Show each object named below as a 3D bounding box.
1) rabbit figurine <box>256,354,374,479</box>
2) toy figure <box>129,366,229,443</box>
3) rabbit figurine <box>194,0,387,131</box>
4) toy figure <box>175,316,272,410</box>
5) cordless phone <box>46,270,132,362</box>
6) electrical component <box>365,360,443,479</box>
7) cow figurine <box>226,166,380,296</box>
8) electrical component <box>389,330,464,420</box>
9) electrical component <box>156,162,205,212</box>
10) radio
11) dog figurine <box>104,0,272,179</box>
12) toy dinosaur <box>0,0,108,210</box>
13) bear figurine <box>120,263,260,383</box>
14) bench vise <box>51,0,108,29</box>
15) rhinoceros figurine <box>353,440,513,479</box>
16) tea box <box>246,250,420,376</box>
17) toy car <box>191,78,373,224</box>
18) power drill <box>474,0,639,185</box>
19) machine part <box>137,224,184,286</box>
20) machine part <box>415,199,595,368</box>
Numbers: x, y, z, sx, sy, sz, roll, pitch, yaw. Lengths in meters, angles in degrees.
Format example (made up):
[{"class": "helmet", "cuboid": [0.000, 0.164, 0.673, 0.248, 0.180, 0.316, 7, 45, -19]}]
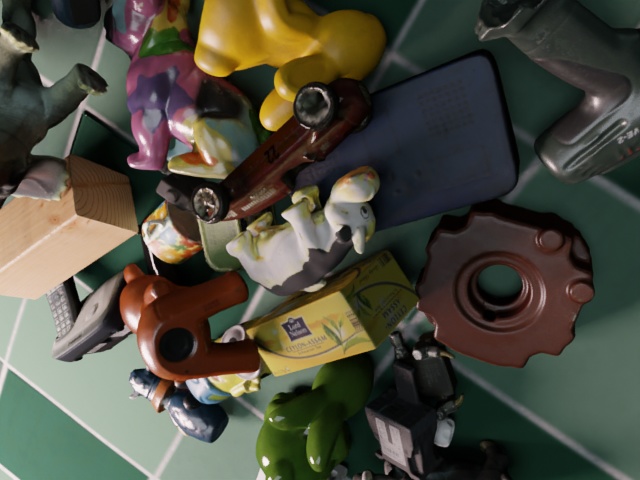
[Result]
[{"class": "rabbit figurine", "cuboid": [-0.007, 0.206, 0.643, 0.121, 0.159, 0.170, 37, 102, 16]}, {"class": "toy figure", "cuboid": [-0.204, 0.229, 0.764, 0.155, 0.064, 0.057, 29, 154, 14]}, {"class": "rabbit figurine", "cuboid": [-0.021, -0.190, 0.501, 0.173, 0.162, 0.122, 13, 160, -14]}, {"class": "toy figure", "cuboid": [-0.115, 0.157, 0.693, 0.082, 0.089, 0.180, 48, 126, -4]}, {"class": "cordless phone", "cuboid": [-0.330, 0.063, 0.750, 0.146, 0.088, 0.184, -33, 75, 28]}, {"class": "electrical component", "cuboid": [0.094, 0.202, 0.610, 0.075, 0.048, 0.119, 15, 124, 48]}, {"class": "cow figurine", "cuboid": [-0.001, -0.001, 0.520, 0.167, 0.068, 0.098, -26, 104, 32]}, {"class": "electrical component", "cuboid": [0.125, 0.154, 0.618, 0.078, 0.045, 0.102, -8, 105, 22]}, {"class": "electrical component", "cuboid": [-0.163, -0.061, 0.639, 0.094, 0.063, 0.021, 37, 117, -2]}, {"class": "radio", "cuboid": [0.076, -0.085, 0.539, 0.230, 0.073, 0.131, -16, 103, 27]}, {"class": "dog figurine", "cuboid": [-0.140, -0.180, 0.568, 0.192, 0.108, 0.219, 9, 109, 22]}, {"class": "toy dinosaur", "cuboid": [-0.374, -0.188, 0.614, 0.192, 0.131, 0.405, -44, 60, 17]}, {"class": "bear figurine", "cuboid": [-0.161, 0.087, 0.626, 0.132, 0.196, 0.120, -13, 103, -19]}, {"class": "bench vise", "cuboid": [-0.275, -0.341, 0.529, 0.129, 0.223, 0.240, -25, 79, -13]}, {"class": "rhinoceros figurine", "cuboid": [0.133, 0.292, 0.628, 0.190, 0.112, 0.073, -6, 109, 14]}, {"class": "tea box", "cuboid": [0.010, 0.083, 0.584, 0.170, 0.098, 0.068, -27, 97, 46]}, {"class": "toy car", "cuboid": [-0.034, -0.071, 0.492, 0.202, 0.089, 0.053, -38, 84, 24]}, {"class": "power drill", "cuboid": [0.242, -0.162, 0.418, 0.207, 0.086, 0.232, 28, 125, -27]}, {"class": "machine part", "cuboid": [-0.212, 0.043, 0.714, 0.084, 0.039, 0.138, -5, 109, 30]}, {"class": "machine part", "cuboid": [0.184, 0.046, 0.552, 0.180, 0.056, 0.179, 8, 112, 20]}]
